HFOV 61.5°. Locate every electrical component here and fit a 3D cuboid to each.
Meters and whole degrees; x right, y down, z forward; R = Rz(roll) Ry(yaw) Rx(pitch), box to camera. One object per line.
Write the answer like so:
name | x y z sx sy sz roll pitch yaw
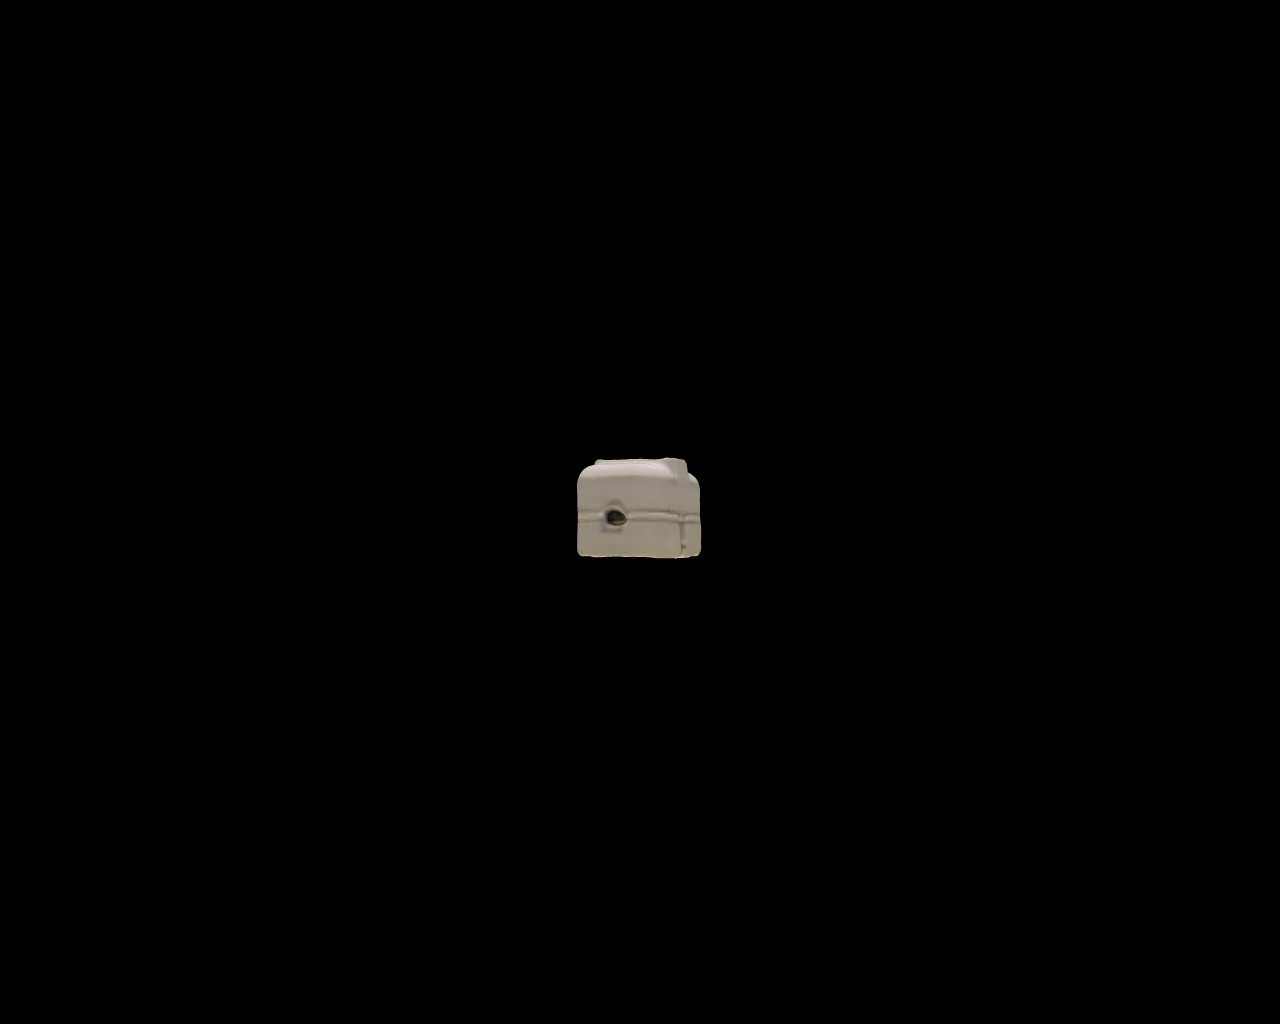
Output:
electrical component | 0.001 -0.003 0.650 0.054 0.059 0.095 -1 -2 20
